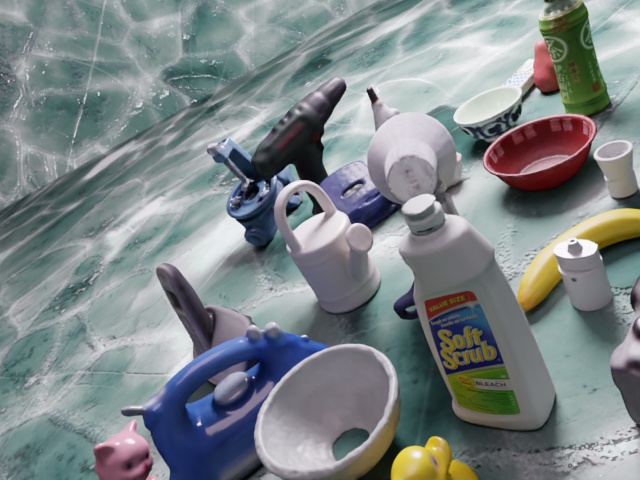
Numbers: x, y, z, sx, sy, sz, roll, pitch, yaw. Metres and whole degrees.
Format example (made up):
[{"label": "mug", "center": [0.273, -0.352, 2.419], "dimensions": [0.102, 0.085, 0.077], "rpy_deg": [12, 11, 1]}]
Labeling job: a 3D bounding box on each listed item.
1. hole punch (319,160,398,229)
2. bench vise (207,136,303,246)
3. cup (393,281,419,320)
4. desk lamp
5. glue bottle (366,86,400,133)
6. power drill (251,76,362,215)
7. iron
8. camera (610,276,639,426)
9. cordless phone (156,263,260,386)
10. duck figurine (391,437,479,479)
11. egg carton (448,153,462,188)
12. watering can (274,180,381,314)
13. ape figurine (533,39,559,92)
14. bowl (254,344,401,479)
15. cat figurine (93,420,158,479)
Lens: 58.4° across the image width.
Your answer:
[{"label": "hole punch", "center": [0.064, -0.076, 0.991], "dimensions": [0.109, 0.091, 0.100], "rpy_deg": [-36, 28, -8]}, {"label": "bench vise", "center": [-0.137, -0.124, 1.133], "dimensions": [0.121, 0.220, 0.207], "rpy_deg": [-21, 29, 19]}, {"label": "cup", "center": [0.150, 0.079, 0.645], "dimensions": [0.117, 0.095, 0.091], "rpy_deg": [-26, 28, 9]}, {"label": "desk lamp", "center": [0.140, -0.042, 0.726], "dimensions": [0.117, 0.214, 0.203], "rpy_deg": [-24, 28, 15]}, {"label": "glue bottle", "center": [0.127, -0.206, 1.054], "dimensions": [0.078, 0.173, 0.037], "rpy_deg": [-38, 28, -13]}, {"label": "power drill", "center": [-0.006, -0.161, 1.075], "dimensions": [0.230, 0.209, 0.075], "rpy_deg": [-37, 28, -11]}, {"label": "iron", "center": [-0.098, 0.175, 0.684], "dimensions": [0.258, 0.142, 0.118], "rpy_deg": [-37, 28, -11]}, {"label": "camera", "center": [0.326, 0.080, 0.460], "dimensions": [0.136, 0.101, 0.143], "rpy_deg": [4, 44, 48]}, {"label": "cordless phone", "center": [-0.156, 0.115, 0.795], "dimensions": [0.147, 0.185, 0.094], "rpy_deg": [5, 44, 48]}, {"label": "duck figurine", "center": [0.087, 0.218, 0.488], "dimensions": [0.077, 0.086, 0.105], "rpy_deg": [6, 45, 49]}, {"label": "egg carton", "center": [0.167, -0.117, 0.981], "dimensions": [0.107, 0.069, 0.149], "rpy_deg": [-41, 29, -18]}, {"label": "watering can", "center": [0.009, 0.001, 0.807], "dimensions": [0.172, 0.194, 0.101], "rpy_deg": [-11, 34, 33]}, {"label": "ape figurine", "center": [0.419, -0.324, 1.045], "dimensions": [0.076, 0.092, 0.077], "rpy_deg": [-33, 28, -4]}, {"label": "bowl", "center": [0.019, 0.196, 0.606], "dimensions": [0.167, 0.075, 0.167], "rpy_deg": [-24, 28, 14]}, {"label": "cat figurine", "center": [-0.239, 0.284, 0.672], "dimensions": [0.067, 0.118, 0.128], "rpy_deg": [5, 44, 48]}]
